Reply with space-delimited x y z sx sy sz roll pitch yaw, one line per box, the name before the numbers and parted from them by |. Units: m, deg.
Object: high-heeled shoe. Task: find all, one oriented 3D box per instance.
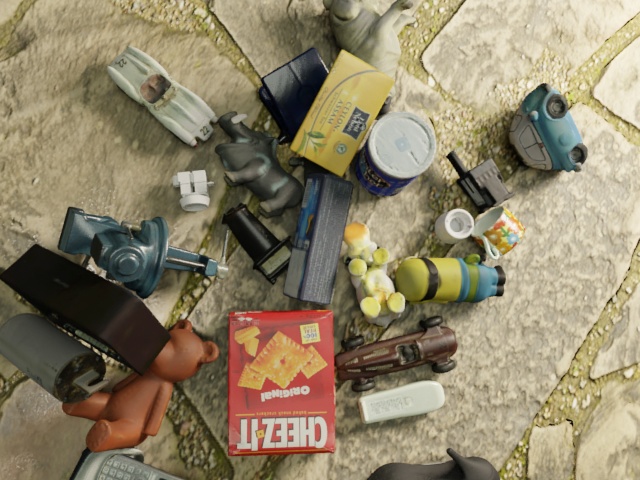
high-heeled shoe | 0.161 0.412 0.845 0.249 0.086 0.145 -36 117 8

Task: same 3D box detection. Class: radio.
radio | -0.327 0.098 0.758 0.230 0.131 0.073 21 60 28

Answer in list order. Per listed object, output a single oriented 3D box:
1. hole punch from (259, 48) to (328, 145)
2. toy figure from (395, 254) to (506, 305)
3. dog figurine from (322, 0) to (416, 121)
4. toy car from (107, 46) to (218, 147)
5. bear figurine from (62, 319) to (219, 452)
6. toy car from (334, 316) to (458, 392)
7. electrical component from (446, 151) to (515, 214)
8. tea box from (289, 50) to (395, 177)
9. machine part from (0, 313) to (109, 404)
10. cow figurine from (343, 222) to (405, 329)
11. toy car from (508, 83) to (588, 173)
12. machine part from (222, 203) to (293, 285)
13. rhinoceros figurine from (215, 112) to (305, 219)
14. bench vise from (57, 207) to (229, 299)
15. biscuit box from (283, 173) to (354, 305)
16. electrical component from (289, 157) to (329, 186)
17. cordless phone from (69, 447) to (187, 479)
hole punch | -0.032 -0.241 0.895 0.142 0.092 0.115 -35 90 -12
toy figure | 0.211 0.062 0.871 0.180 0.089 0.082 3 73 -2
dog figurine | 0.063 -0.312 0.909 0.173 0.121 0.190 22 96 22
toy car | -0.259 -0.235 0.889 0.202 0.056 0.073 40 81 2
bear figurine | -0.256 0.206 0.795 0.120 0.131 0.196 35 87 35
toy car | 0.126 0.184 0.868 0.202 0.053 0.089 -11 87 -7
electrical component | 0.266 -0.106 0.907 0.048 0.075 0.119 -32 83 -7
tea box | 0.033 -0.197 0.845 0.098 0.068 0.169 26 103 -7
machine part | -0.388 0.166 0.770 0.244 0.079 0.079 19 79 34
cow figurine | 0.081 0.056 0.869 0.068 0.098 0.167 -16 65 -2
toy car | 0.379 -0.178 0.919 0.103 0.109 0.161 -24 97 15
machine part | -0.100 0.000 0.881 0.084 0.039 0.139 -45 91 0
rhinoceros figurine | -0.104 -0.124 0.878 0.112 0.073 0.190 -40 88 -7
bench vise | -0.260 0.021 0.815 0.240 0.224 0.128 14 85 -33
biscuit box | -0.002 -0.003 0.858 0.063 0.059 0.202 14 87 -32
electrical component | -0.006 -0.116 0.911 0.094 0.021 0.063 2 83 -5
cordless phone | -0.282 0.388 0.792 0.184 0.089 0.146 25 80 -5
